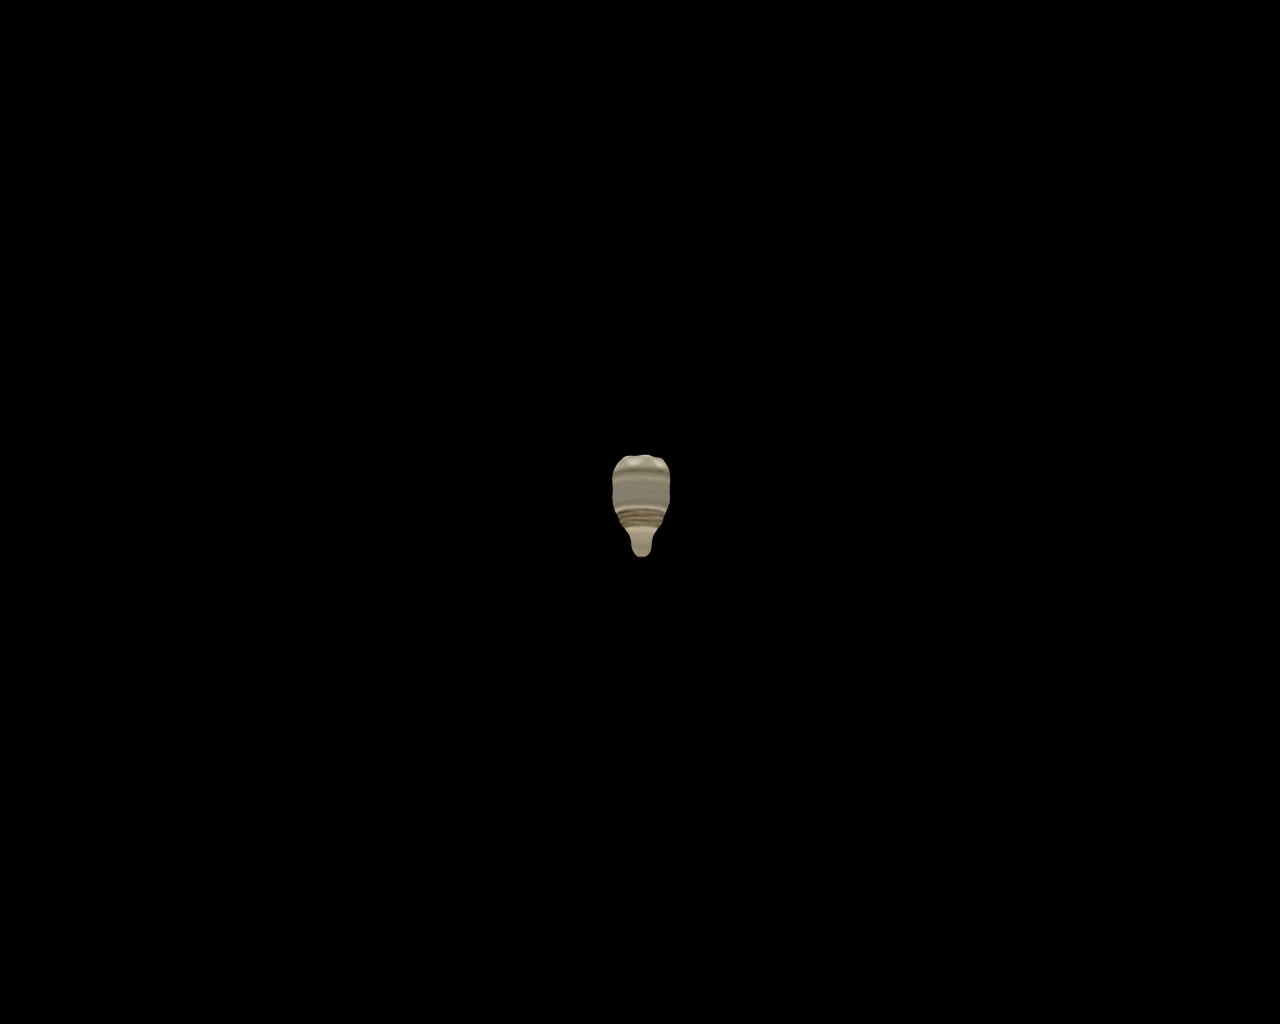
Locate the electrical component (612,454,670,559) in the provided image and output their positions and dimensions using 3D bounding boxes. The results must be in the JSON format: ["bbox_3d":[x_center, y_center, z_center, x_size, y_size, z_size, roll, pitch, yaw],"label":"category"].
[{"bbox_3d":[0.001,-0.003,0.650,0.035,0.061,0.035,0,-10,0],"label":"electrical component"}]
